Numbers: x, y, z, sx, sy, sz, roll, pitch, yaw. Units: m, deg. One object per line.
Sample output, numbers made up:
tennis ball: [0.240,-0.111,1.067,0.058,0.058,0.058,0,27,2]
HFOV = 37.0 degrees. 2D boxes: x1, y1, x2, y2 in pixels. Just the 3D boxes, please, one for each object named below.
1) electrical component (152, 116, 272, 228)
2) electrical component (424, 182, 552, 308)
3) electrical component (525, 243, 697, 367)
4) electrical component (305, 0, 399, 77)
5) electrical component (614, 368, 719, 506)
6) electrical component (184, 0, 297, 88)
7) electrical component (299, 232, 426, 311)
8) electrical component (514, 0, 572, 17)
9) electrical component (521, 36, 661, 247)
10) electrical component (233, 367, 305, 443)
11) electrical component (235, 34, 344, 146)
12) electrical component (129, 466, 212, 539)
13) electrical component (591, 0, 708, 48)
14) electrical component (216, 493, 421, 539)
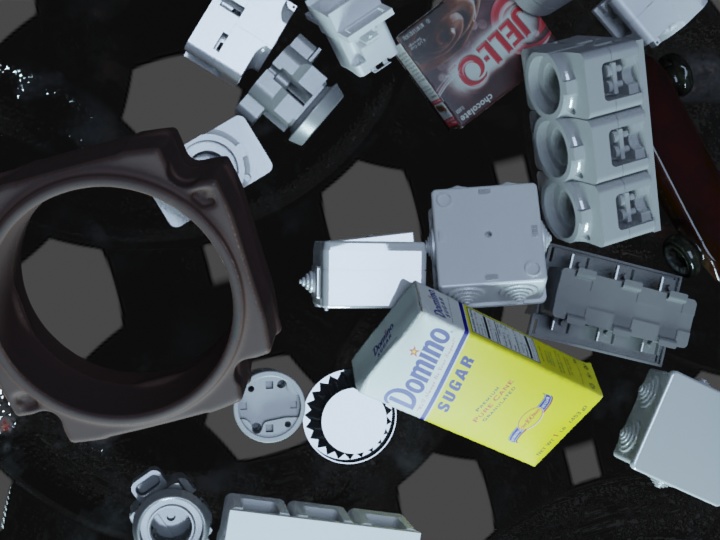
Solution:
electrical component: [-0.118,-0.075,0.826,0.089,0.056,0.050,-32,97,-8]
electrical component: [0.100,-0.020,0.848,0.100,0.048,0.099,-4,69,3]
electrical component: [0.207,0.030,0.885,0.121,0.063,0.078,14,89,-11]
electrical component: [-0.004,-0.188,0.836,0.042,0.081,0.063,-36,126,-7]
electrical component: [0.273,0.138,0.908,0.100,0.048,0.099,25,87,-10]
electrical component: [-0.089,-0.191,0.831,0.056,0.050,0.089,31,86,-9]
electrical component: [0.000,0.000,0.847,0.096,0.062,0.061,0,91,-11]
electrical component: [0.188,-0.253,0.850,0.138,0.074,0.052,-32,95,-26]
electrical component: [0.177,-0.102,0.843,0.062,0.089,0.150,-17,109,-18]
electrical component: [-0.073,0.104,0.844,0.055,0.047,0.055,0,92,-10]
electrical component: [-0.050,-0.135,0.837,0.057,0.058,0.078,40,84,-6]
electrical component: [-0.145,0.193,0.828,0.058,0.057,0.078,-35,97,-8]
electrical component: [0.249,-0.227,0.893,0.089,0.050,0.055,-44,98,-6]
electrical component: [-0.038,0.233,0.846,0.150,0.062,0.089,9,90,-11]
